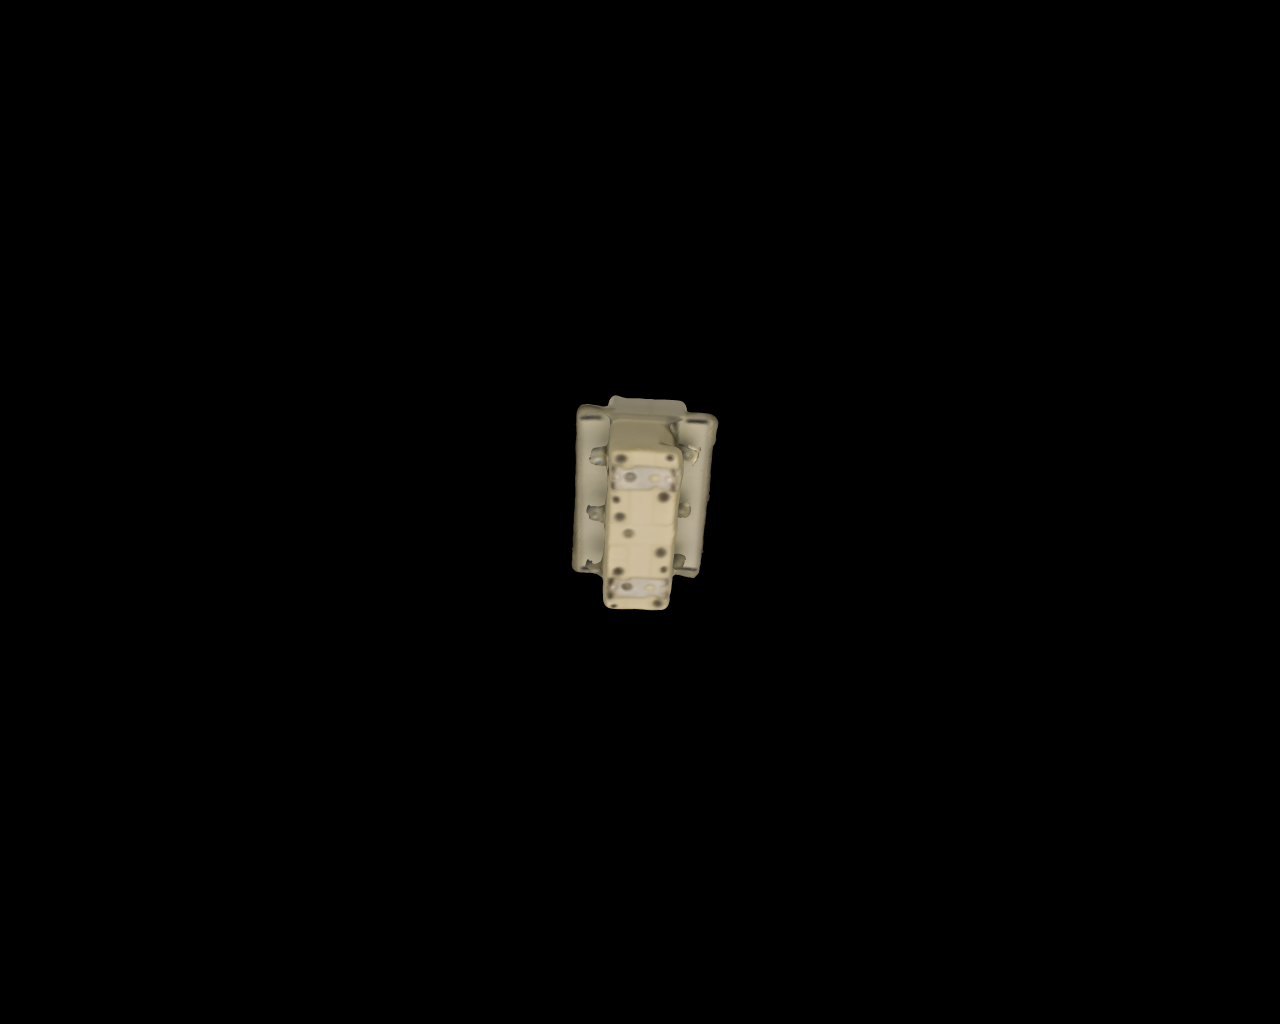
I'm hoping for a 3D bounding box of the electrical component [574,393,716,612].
[{"bbox_3d":[0.001,-0.003,0.650,0.079,0.121,0.063,3,36,-2],"label":"electrical component"}]
